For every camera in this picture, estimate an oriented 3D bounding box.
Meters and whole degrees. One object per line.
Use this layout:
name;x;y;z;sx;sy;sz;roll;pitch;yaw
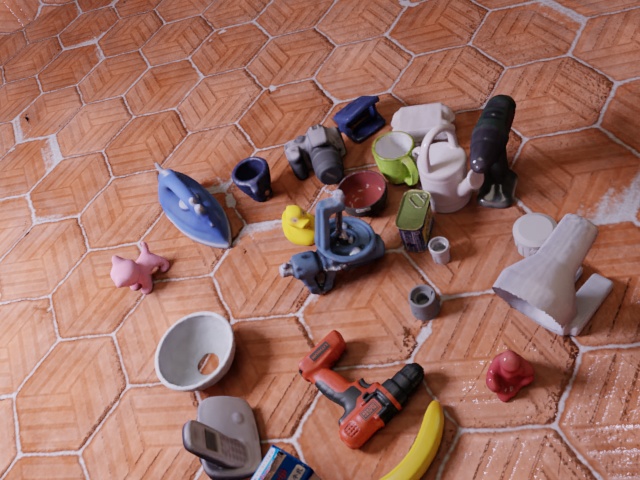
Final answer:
camera;-0.006;-0.196;1.348;0.143;0.101;0.136;-20;50;5

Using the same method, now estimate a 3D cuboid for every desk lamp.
desk lamp;0.381;0.068;0.925;0.117;0.214;0.203;32;70;36

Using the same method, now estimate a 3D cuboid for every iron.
iron;-0.303;-0.087;1.349;0.119;0.142;0.257;-42;51;-13

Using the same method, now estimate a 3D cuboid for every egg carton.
egg carton;0.238;-0.262;1.328;0.150;0.070;0.107;-4;53;18

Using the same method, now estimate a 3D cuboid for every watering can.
watering can;0.254;-0.150;1.154;0.172;0.194;0.101;14;60;29

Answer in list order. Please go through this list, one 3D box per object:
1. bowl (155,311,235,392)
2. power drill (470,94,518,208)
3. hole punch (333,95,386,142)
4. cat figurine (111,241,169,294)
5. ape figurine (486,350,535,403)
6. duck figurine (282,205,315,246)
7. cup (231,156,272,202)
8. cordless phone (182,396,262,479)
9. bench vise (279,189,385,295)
bowl;-0.233;0.228;1.124;0.167;0.075;0.167;-10;51;13
power drill;0.341;-0.162;1.121;0.075;0.209;0.230;6;56;25
hole punch;0.089;-0.311;1.408;0.109;0.091;0.100;-38;50;-10
cat figurine;-0.418;0.063;1.292;0.067;0.118;0.128;14;60;29
ape figurine;0.306;0.209;0.925;0.077;0.092;0.076;-6;52;17
duck figurine;-0.050;-0.044;1.258;0.077;0.086;0.104;-42;51;-14
cup;-0.147;-0.127;1.352;0.091;0.095;0.117;-24;49;2
cordless phone;-0.175;0.317;0.961;0.094;0.185;0.147;-24;49;2
bench vise;0.017;0.010;1.102;0.207;0.220;0.121;-40;51;-12
